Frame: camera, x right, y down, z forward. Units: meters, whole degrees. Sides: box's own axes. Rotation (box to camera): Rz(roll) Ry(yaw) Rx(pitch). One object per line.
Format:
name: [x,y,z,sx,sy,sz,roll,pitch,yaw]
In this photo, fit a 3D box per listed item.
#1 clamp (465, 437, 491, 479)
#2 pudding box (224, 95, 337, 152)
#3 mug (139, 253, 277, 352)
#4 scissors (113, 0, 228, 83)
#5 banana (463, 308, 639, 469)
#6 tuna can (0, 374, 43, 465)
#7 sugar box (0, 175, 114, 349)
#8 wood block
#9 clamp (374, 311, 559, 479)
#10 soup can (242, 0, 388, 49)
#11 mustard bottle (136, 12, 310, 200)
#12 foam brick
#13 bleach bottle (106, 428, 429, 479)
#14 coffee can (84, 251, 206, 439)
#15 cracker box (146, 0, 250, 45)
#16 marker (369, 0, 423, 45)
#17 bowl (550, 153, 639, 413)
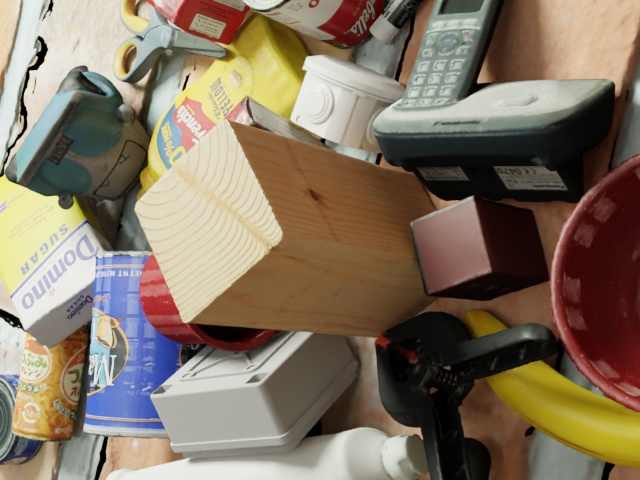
clamp: [0.062,0.245,0.663,0.165,0.036,0.210,-49,25,28]
pudding box: [-0.039,-0.043,0.786,0.090,0.113,0.039,-42,41,26]
mug: [-0.070,0.031,0.779,0.082,0.117,0.093,-9,99,57]
scissors: [-0.135,-0.157,0.912,0.202,0.016,0.096,48,122,47]
banana: [0.166,0.097,0.660,0.198,0.037,0.069,15,64,35]
tuna can: [-0.298,0.169,1.007,0.086,0.033,0.086,-6,80,37]
sugar box: [-0.242,0.003,0.948,0.093,0.048,0.176,-37,50,-1]
wood block: [-0.004,0.000,0.695,0.090,0.205,0.091,-40,61,26]
clamp: [0.084,0.082,0.676,0.120,0.039,0.172,-53,26,6]
soup can: [-0.005,-0.187,0.787,0.069,0.102,0.068,-7,79,37]
mustard bottle: [-0.084,-0.088,0.863,0.192,0.058,0.096,-42,59,26]
foam brick: [0.103,0.008,0.692,0.053,0.078,0.051,-23,71,35]
bleach bottle: [-0.038,0.178,0.761,0.251,0.102,0.068,-23,54,33]
coffee can: [-0.131,0.084,0.847,0.103,0.102,0.140,-3,81,37]
cracker box: [-0.086,-0.284,0.811,0.164,0.071,0.214,45,113,32]
marker: [0.080,-0.195,0.775,0.121,0.020,0.020,-50,57,21]
bowl: [0.216,0.026,0.606,0.162,0.055,0.162,-12,67,31]
